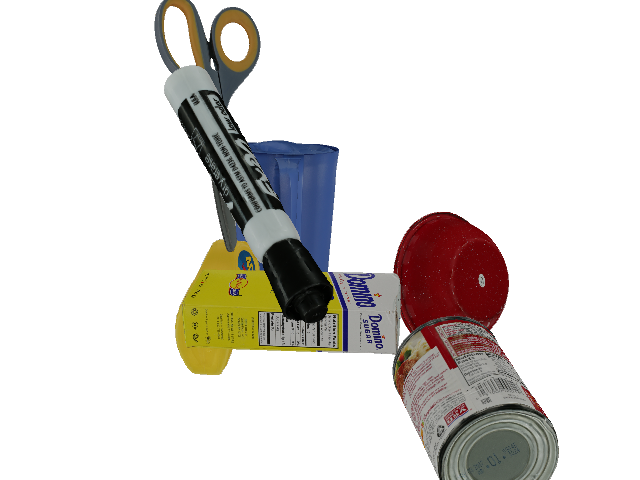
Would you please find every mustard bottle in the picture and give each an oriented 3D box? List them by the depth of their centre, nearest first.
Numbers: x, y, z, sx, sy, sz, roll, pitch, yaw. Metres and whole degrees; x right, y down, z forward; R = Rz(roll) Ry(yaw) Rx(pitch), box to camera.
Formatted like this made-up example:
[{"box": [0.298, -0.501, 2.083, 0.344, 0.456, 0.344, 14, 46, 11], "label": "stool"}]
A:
[{"box": [-0.104, 0.054, 1.147, 0.058, 0.096, 0.191, 2, 29, 9], "label": "mustard bottle"}]

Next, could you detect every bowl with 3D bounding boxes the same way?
[{"box": [0.158, 0.046, 1.181, 0.161, 0.162, 0.055, 0, -5, -39], "label": "bowl"}]

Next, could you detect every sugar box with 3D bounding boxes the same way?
[{"box": [-0.021, 0.058, 0.898, 0.176, 0.048, 0.093, -2, 18, 6], "label": "sugar box"}]

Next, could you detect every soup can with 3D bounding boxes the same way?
[{"box": [0.086, 0.095, 0.602, 0.068, 0.068, 0.102, 0, 23, -11], "label": "soup can"}]

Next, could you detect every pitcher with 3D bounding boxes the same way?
[{"box": [-0.046, -0.002, 1.341, 0.145, 0.243, 0.148, 10, 14, 38], "label": "pitcher"}]

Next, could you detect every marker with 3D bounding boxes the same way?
[{"box": [-0.027, -0.018, 0.383, 0.020, 0.121, 0.020, -20, -35, -15], "label": "marker"}]

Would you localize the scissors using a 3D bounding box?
[{"box": [-0.069, -0.099, 0.837, 0.096, 0.202, 0.016, -22, 2, -32], "label": "scissors"}]
